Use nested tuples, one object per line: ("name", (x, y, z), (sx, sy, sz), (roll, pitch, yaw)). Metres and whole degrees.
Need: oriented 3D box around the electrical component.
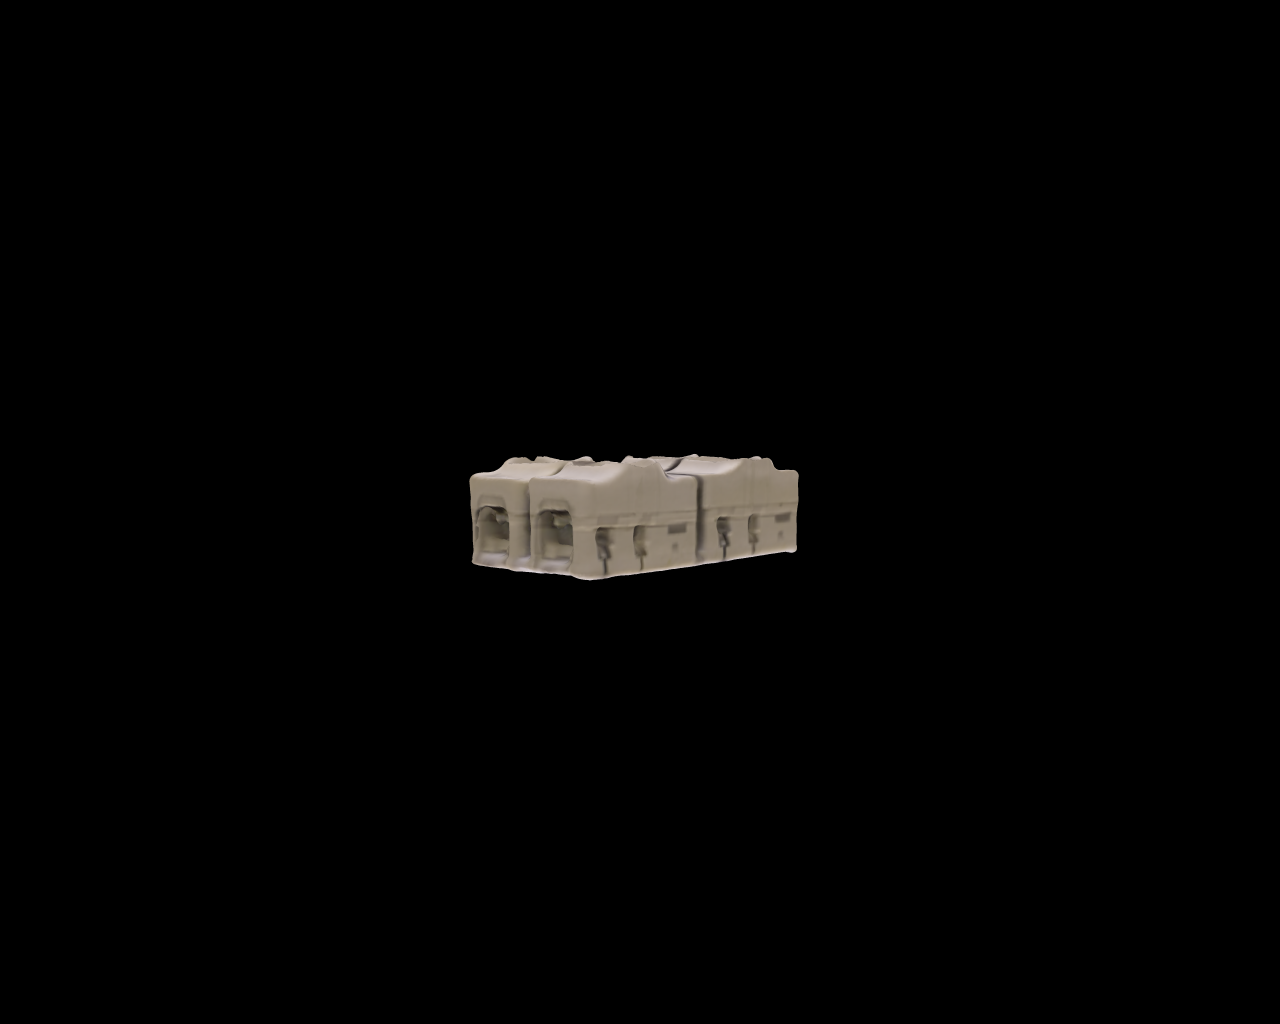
("electrical component", (0.001, -0.003, 0.650), (0.186, 0.060, 0.105), (-4, 6, -43))
